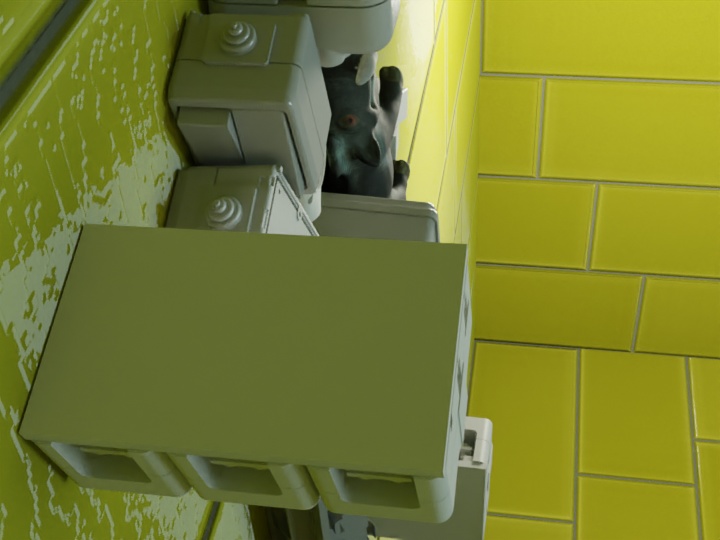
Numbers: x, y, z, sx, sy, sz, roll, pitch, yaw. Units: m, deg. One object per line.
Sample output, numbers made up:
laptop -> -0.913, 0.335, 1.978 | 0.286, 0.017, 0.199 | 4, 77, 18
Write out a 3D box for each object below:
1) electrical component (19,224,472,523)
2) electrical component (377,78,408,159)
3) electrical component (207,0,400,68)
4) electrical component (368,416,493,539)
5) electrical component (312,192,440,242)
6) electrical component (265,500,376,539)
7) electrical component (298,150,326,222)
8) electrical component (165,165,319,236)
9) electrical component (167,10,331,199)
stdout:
electrical component -> -0.036, 0.039, 0.409 | 0.061, 0.150, 0.089 | 76, 20, -59
electrical component -> 0.005, -0.120, 0.876 | 0.096, 0.061, 0.061 | -64, 156, -66
electrical component -> -0.029, -0.143, 0.550 | 0.053, 0.095, 0.059 | -76, 167, -46
electrical component -> 0.026, 0.157, 0.844 | 0.061, 0.150, 0.089 | -72, 163, -53
electrical component -> 0.000, 0.000, 0.751 | 0.108, 0.109, 0.056 | 79, 20, -58
electrical component -> -0.029, 0.155, 0.737 | 0.078, 0.063, 0.121 | 48, -27, 41
electrical component -> -0.049, -0.059, 0.621 | 0.079, 0.044, 0.077 | -72, 163, -57
electrical component -> -0.062, -0.009, 0.530 | 0.096, 0.061, 0.061 | 61, 33, -59
electrical component -> -0.054, -0.081, 0.527 | 0.096, 0.062, 0.061 | 77, 19, -61
